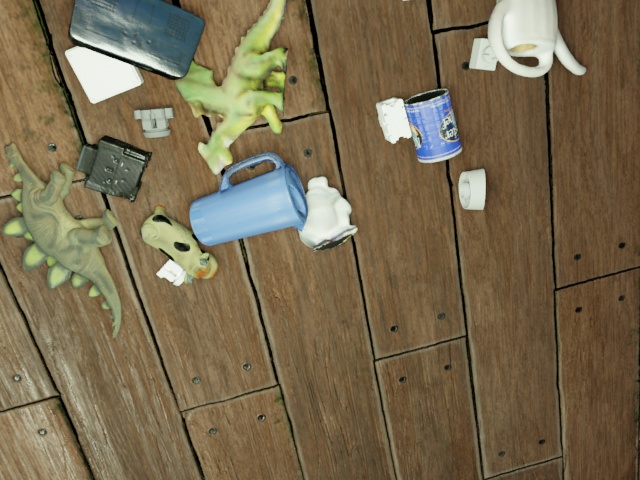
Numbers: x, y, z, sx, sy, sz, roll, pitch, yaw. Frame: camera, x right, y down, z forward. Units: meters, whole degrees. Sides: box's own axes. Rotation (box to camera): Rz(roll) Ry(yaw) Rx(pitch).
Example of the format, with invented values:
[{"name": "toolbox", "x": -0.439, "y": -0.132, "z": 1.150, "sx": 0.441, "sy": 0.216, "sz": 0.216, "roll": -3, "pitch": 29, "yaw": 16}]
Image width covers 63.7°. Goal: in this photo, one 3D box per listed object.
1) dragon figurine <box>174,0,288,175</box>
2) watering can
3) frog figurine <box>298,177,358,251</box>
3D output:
[{"name": "dragon figurine", "x": -0.186, "y": -0.341, "z": 1.071, "sx": 0.243, "sy": 0.123, "sz": 0.407, "roll": 2, "pitch": 99, "yaw": -2}, {"name": "watering can", "x": 0.480, "y": -0.468, "z": 1.133, "sx": 0.349, "sy": 0.104, "sz": 0.224, "roll": -7, "pitch": 95, "yaw": -36}, {"name": "frog figurine", "x": 0.004, "y": -0.061, "z": 1.206, "sx": 0.137, "sy": 0.122, "sz": 0.161, "roll": -28, "pitch": 75, "yaw": 9}]
